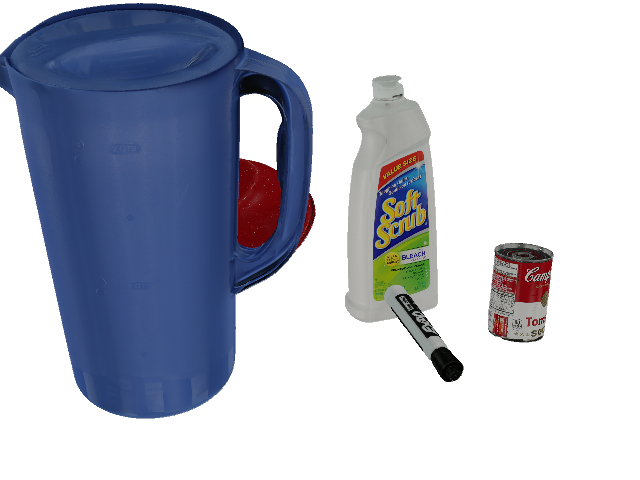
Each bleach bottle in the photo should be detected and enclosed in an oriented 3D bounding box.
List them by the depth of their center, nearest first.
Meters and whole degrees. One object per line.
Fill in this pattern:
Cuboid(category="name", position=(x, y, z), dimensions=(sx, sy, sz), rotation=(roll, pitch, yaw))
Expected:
Cuboid(category="bleach bottle", position=(0.069, -0.045, 1.117), dimensions=(0.102, 0.251, 0.068), rotation=(-11, 21, -15))

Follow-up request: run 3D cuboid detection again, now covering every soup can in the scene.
Cuboid(category="soup can", position=(0.234, 0.061, 1.256), dimensions=(0.068, 0.102, 0.068), rotation=(3, 16, -1))

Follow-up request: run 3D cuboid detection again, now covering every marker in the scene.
Cuboid(category="marker", position=(0.080, 0.072, 0.831), dimensions=(0.020, 0.020, 0.121), rotation=(0, 27, -20))

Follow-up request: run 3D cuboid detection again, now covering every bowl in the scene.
Cuboid(category="bowl", position=(-0.089, -0.024, 0.950), dimensions=(0.162, 0.055, 0.162), rotation=(-16, 36, 12))

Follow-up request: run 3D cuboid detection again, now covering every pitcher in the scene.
Cuboid(category="pitcher", position=(-0.099, -0.013, 0.654), dimensions=(0.144, 0.243, 0.149), rotation=(-24, 39, -33))
